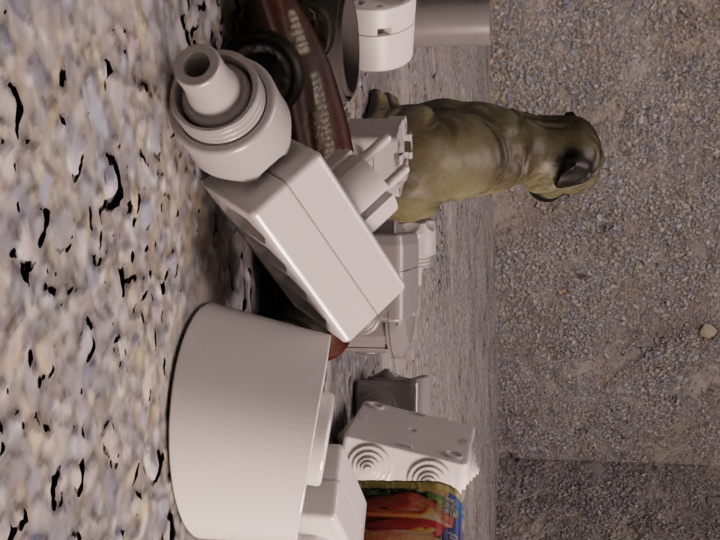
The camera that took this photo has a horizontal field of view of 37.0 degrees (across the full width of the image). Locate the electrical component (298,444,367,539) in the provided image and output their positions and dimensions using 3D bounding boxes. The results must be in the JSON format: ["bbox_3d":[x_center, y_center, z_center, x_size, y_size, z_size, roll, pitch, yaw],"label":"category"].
[{"bbox_3d":[-0.028,0.136,0.537,0.083,0.047,0.075,74,19,-57],"label":"electrical component"}]

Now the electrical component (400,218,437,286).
[{"bbox_3d":[0.048,-0.017,0.986,0.043,0.043,0.062,-51,141,-75],"label":"electrical component"}]

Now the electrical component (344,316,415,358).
[{"bbox_3d":[0.010,0.021,0.743,0.080,0.051,0.080,0,90,-80],"label":"electrical component"}]

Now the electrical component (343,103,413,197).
[{"bbox_3d":[-0.003,-0.067,0.630,0.081,0.064,0.042,-69,159,-63],"label":"electrical component"}]

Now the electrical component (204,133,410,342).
[{"bbox_3d":[-0.010,-0.027,0.467,0.076,0.047,0.083,-43,128,-12],"label":"electrical component"}]

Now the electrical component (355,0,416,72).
[{"bbox_3d":[0.011,-0.169,0.740,0.055,0.055,0.047,-77,168,-51],"label":"electrical component"}]

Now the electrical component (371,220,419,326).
[{"bbox_3d":[0.000,0.000,0.652,0.096,0.062,0.061,-14,105,-80],"label":"electrical component"}]

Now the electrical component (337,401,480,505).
[{"bbox_3d":[0.032,0.131,0.741,0.100,0.100,0.048,-43,145,-77],"label":"electrical component"}]

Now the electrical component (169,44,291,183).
[{"bbox_3d":[-0.052,-0.062,0.407,0.062,0.043,0.043,60,31,-68],"label":"electrical component"}]

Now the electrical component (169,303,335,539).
[{"bbox_3d":[-0.045,0.067,0.461,0.099,0.064,0.099,-171,-90,-89],"label":"electrical component"}]

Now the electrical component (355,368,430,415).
[{"bbox_3d":[0.026,0.127,0.844,0.100,0.048,0.099,21,70,-79],"label":"electrical component"}]
